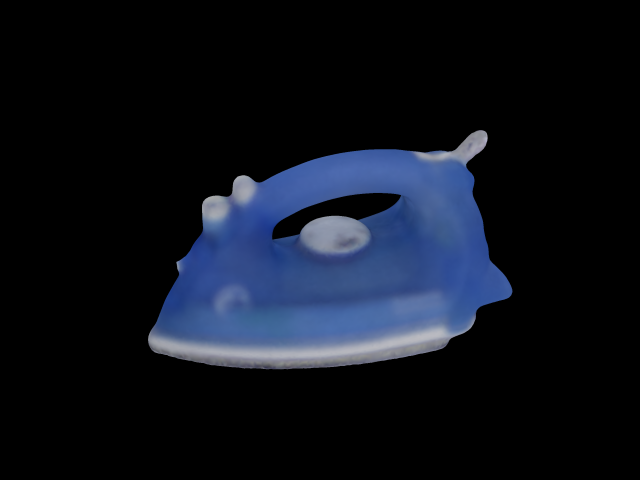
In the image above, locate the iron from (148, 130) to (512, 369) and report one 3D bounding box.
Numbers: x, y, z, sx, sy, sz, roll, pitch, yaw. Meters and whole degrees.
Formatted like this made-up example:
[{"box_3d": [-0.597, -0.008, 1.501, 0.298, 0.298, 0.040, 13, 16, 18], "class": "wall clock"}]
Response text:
[{"box_3d": [0.004, 0.001, 0.400, 0.258, 0.141, 0.118, -8, 32, -14], "class": "iron"}]
